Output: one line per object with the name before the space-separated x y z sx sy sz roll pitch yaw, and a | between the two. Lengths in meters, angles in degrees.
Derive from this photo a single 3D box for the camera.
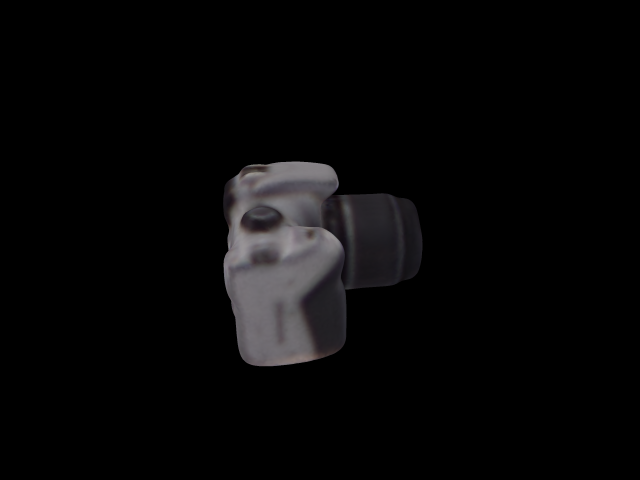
camera | 0.004 0.001 0.400 0.137 0.101 0.143 -4 28 -7
